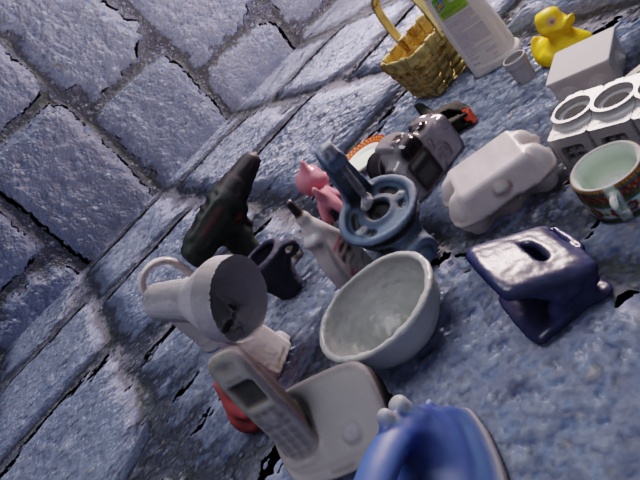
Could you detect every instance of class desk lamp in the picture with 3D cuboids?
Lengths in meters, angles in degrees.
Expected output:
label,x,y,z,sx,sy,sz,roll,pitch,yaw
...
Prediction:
label,x,y,z,sx,sy,sz,roll,pitch,yaw
desk lamp,-0.141,0.125,0.830,0.202,0.214,0.118,-22,32,41

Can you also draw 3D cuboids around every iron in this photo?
label,x,y,z,sx,sy,sz,roll,pitch,yaw
iron,0.070,0.210,0.441,0.118,0.142,0.258,-26,29,35

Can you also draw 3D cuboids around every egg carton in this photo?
label,x,y,z,sx,sy,sz,roll,pitch,yaw
egg carton,0.231,-0.076,0.748,0.150,0.069,0.107,-36,25,17

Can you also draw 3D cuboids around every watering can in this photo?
label,x,y,z,sx,sy,sz,roll,pitch,yaw
watering can,-0.239,0.108,1.040,0.172,0.194,0.101,-15,37,48

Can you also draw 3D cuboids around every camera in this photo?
label,x,y,z,sx,sy,sz,roll,pitch,yaw
camera,0.142,-0.144,0.965,0.143,0.101,0.136,-51,24,-16

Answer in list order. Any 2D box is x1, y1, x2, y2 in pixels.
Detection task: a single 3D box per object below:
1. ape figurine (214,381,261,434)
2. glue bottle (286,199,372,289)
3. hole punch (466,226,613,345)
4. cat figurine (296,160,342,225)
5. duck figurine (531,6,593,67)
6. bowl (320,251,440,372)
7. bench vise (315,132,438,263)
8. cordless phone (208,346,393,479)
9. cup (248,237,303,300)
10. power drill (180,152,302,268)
label,x,y,z,sx,sy,sz,roll,pitch,yaw
ape figurine,-0.105,0.214,0.778,0.076,0.092,0.077,-39,24,12
glue bottle,0.008,0.003,0.844,0.037,0.173,0.078,-24,30,37
hole punch,0.215,0.028,0.573,0.101,0.091,0.108,-40,24,8
cat figurine,-0.006,-0.100,1.108,0.067,0.118,0.127,-39,24,10
duck figurine,0.376,-0.333,0.921,0.077,0.086,0.104,-49,24,-11
bowl,0.083,0.097,0.690,0.167,0.075,0.167,-35,25,20
bench vise,0.050,-0.055,0.815,0.121,0.220,0.206,-52,25,-17
cordless phone,-0.018,0.166,0.600,0.147,0.185,0.094,-33,26,24
cup,-0.065,0.051,0.981,0.117,0.095,0.091,-34,26,22
power drill,-0.136,-0.018,1.065,0.230,0.209,0.075,-48,24,-9
